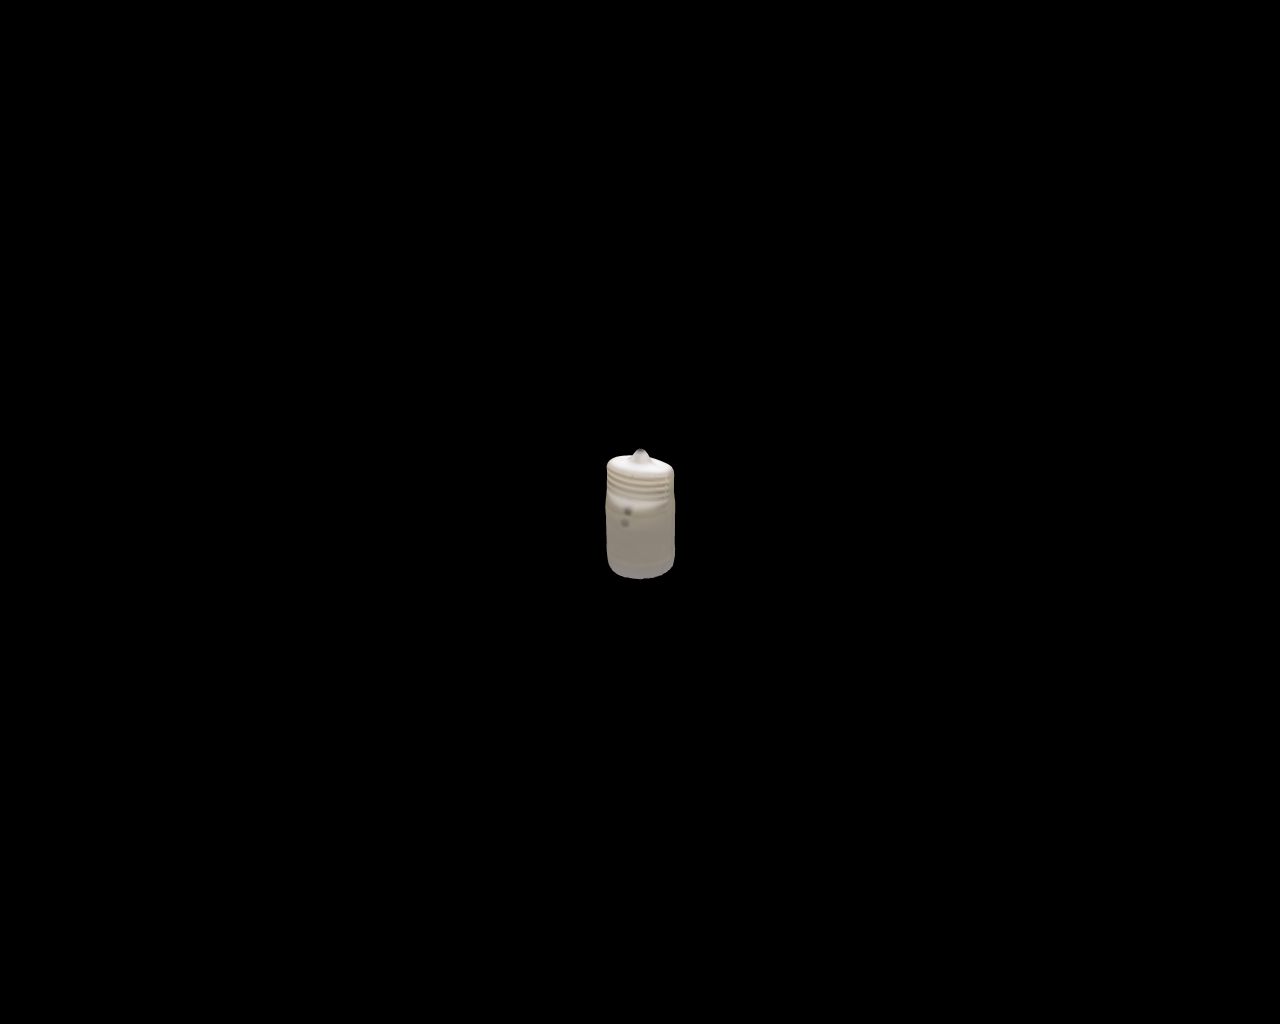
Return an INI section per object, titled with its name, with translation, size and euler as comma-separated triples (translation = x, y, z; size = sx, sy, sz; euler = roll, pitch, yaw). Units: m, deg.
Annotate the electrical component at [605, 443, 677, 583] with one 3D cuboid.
[electrical component]
translation = 0.001, -0.003, 0.650
size = 0.043, 0.080, 0.043
euler = 0, 27, 0
